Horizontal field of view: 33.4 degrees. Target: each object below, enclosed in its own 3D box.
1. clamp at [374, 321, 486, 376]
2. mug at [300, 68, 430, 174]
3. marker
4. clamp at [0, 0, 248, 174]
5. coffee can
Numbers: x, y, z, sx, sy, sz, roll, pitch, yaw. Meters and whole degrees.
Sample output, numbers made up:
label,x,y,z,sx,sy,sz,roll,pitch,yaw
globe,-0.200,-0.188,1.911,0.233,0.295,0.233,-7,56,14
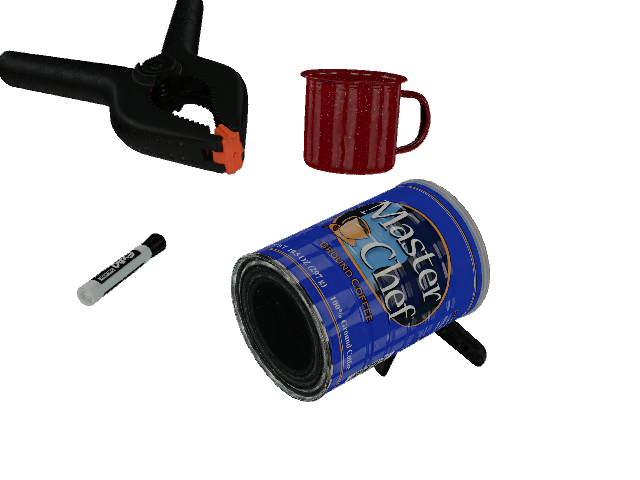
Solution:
label,x,y,z,sx,sy,sz,roll,pitch,yaw
clamp,0.116,0.080,1.176,0.120,0.171,0.039,5,-43,-5
mug,0.039,-0.104,0.936,0.117,0.081,0.093,0,15,-11
marker,-0.178,0.024,0.973,0.020,0.020,0.121,0,24,28
clamp,-0.106,-0.114,0.745,0.164,0.036,0.210,-33,49,-27
coffee can,0.027,0.030,0.707,0.140,0.103,0.103,-25,14,-31
